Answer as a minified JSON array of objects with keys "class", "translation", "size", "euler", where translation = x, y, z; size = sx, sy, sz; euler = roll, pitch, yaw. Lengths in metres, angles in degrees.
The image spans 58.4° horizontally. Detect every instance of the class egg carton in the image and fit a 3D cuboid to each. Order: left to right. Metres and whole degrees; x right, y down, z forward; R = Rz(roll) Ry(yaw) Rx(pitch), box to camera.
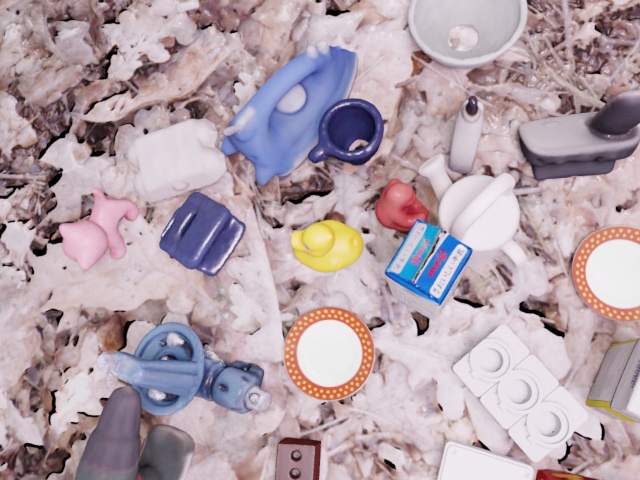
[{"class":"egg carton","translation":[-0.220,-0.121,0.884],"size":[0.150,0.069,0.107],"euler":[-19,75,5]}]

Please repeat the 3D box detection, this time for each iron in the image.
[{"class":"iron","translation":[-0.040,-0.213,0.836],"size":[0.118,0.141,0.258],"euler":[40,87,15]}]

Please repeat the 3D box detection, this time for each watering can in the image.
[{"class":"watering can","translation":[0.194,-0.035,0.731],"size":[0.172,0.194,0.101],"euler":[26,83,14]}]

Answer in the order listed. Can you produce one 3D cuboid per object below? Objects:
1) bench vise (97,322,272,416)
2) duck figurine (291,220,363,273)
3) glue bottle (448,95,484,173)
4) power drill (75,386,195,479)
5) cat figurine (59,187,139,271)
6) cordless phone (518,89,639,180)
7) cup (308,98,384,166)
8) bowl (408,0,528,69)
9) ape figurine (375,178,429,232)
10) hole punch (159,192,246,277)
[{"class":"bench vise","translation":[-0.169,0.164,0.734],"size":[0.207,0.220,0.121],"euler":[-2,77,9]},{"class":"duck figurine","translation":[0.007,0.003,0.810],"size":[0.104,0.086,0.077],"euler":[0,78,10]},{"class":"glue bottle","translation":[0.199,-0.151,0.766],"size":[0.037,0.173,0.078],"euler":[11,80,12]},{"class":"power drill","translation":[-0.238,0.294,0.723],"size":[0.075,0.208,0.230],"euler":[14,80,13]},{"class":"cat figurine","translation":[-0.338,-0.016,0.855],"size":[0.067,0.118,0.128],"euler":[10,79,12]},{"class":"cordless phone","translation":[0.343,-0.150,0.736],"size":[0.147,0.185,0.094],"euler":[-9,76,8]},{"class":"cup","translation":[0.039,-0.138,0.831],"size":[0.118,0.095,0.091],"euler":[-35,74,1]},{"class":"bowl","translation":[0.216,-0.320,0.852],"size":[0.167,0.075,0.167],"euler":[-2,77,9]},{"class":"ape figurine","translation":[0.113,-0.053,0.801],"size":[0.076,0.092,0.078],"euler":[-13,76,7]},{"class":"hole punch","translation":[-0.181,-0.011,0.842],"size":[0.101,0.091,0.109],"euler":[30,84,15]}]
